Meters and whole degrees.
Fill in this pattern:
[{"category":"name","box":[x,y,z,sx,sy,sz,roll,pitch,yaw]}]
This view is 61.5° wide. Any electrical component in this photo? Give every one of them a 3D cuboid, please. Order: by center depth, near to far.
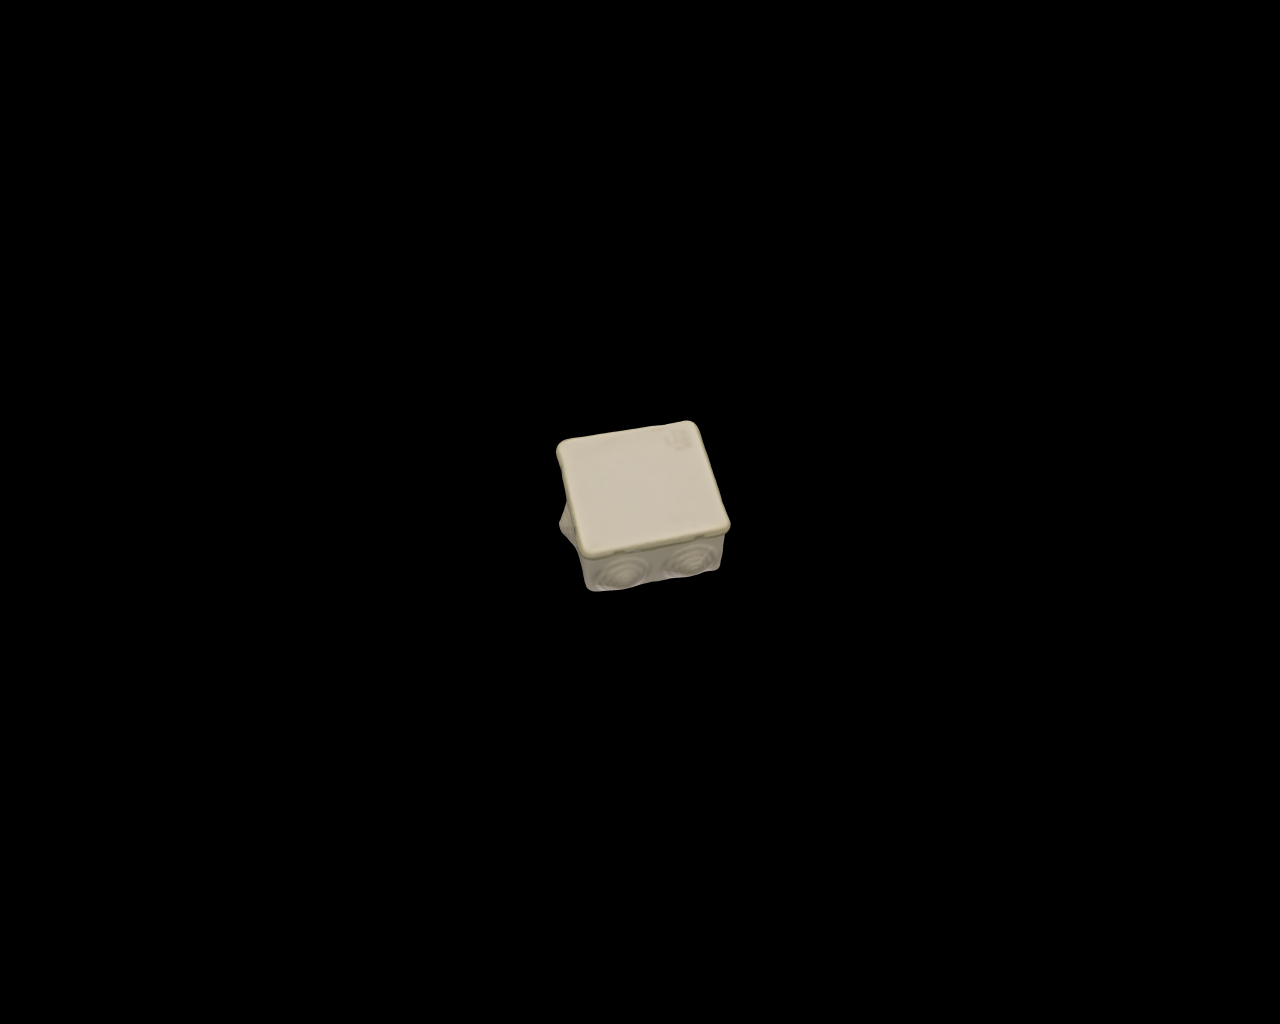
[{"category":"electrical component","box":[0.001,-0.003,0.650,0.100,0.100,0.048,-10,-36,-7]}]
